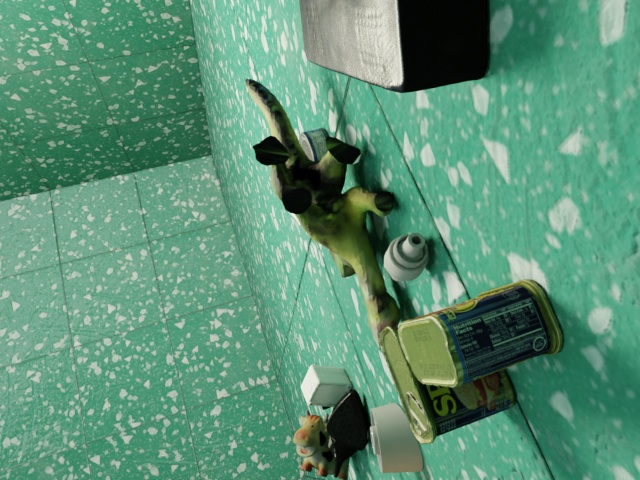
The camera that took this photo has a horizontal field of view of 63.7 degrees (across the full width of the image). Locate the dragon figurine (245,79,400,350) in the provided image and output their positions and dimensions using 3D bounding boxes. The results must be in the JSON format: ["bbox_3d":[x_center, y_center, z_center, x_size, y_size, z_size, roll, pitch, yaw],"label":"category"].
[{"bbox_3d":[0.002,-0.036,0.720,0.122,0.419,0.237,-23,-37,-8],"label":"dragon figurine"}]
